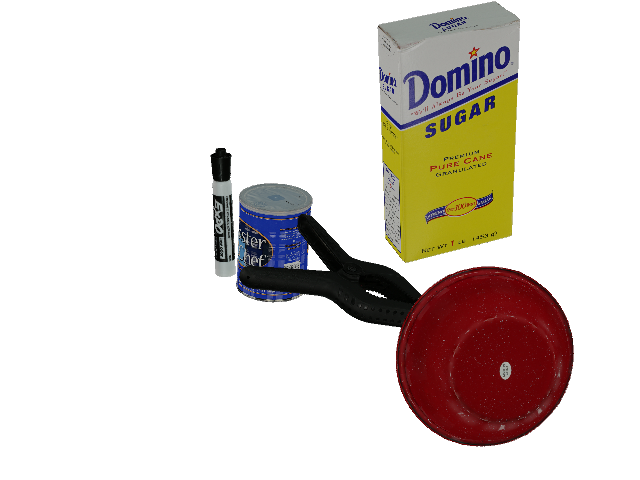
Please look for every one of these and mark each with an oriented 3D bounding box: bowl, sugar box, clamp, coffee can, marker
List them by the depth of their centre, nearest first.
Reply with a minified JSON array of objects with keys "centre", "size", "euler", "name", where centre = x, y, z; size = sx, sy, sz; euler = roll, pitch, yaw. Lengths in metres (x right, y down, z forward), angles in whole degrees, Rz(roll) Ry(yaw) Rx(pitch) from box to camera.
[{"centre":[0.093,-0.075,0.770],"size":[0.093,0.176,0.048],"euler":[-15,37,-14],"name":"sugar box"},{"centre":[0.149,0.105,0.914],"size":[0.162,0.162,0.055],"euler":[0,6,-7],"name":"bowl"},{"centre":[-0.089,-0.025,0.974],"size":[0.020,0.121,0.020],"euler":[0,21,0],"name":"marker"},{"centre":[0.022,0.048,1.201],"size":[0.210,0.036,0.164],"euler":[29,35,19],"name":"clamp"},{"centre":[-0.066,0.002,1.512],"size":[0.103,0.140,0.103],"euler":[3,24,-2],"name":"coffee can"}]
